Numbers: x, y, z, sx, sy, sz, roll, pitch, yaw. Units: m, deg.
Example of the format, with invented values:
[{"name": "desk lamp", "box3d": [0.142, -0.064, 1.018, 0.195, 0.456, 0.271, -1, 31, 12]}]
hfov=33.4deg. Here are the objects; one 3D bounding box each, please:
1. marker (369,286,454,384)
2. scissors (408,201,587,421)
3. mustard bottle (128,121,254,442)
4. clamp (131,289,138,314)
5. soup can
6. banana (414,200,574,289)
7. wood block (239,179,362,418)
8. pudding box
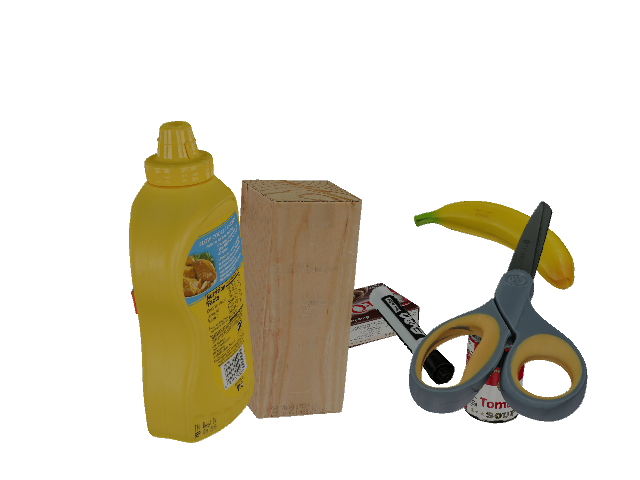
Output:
[{"name": "marker", "box3d": [0.070, 0.072, 0.822, 0.020, 0.020, 0.121, 0, 27, -24]}, {"name": "scissors", "box3d": [0.121, 0.036, 0.581, 0.096, 0.016, 0.201, 19, 39, 30]}, {"name": "mustard bottle", "box3d": [-0.081, 0.021, 0.662, 0.058, 0.192, 0.096, 6, 22, 22]}, {"name": "clamp", "box3d": [-0.141, 0.032, 1.206, 0.120, 0.039, 0.171, -1, 29, 30]}, {"name": "soup can", "box3d": [0.201, 0.151, 1.235, 0.068, 0.102, 0.068, 1, 22, -1]}, {"name": "banana", "box3d": [0.182, -0.002, 1.040, 0.069, 0.037, 0.198, -39, 38, -23]}, {"name": "wood block", "box3d": [-0.026, 0.053, 1.007, 0.090, 0.206, 0.091, -1, 15, -22]}, {"name": "pudding box", "box3d": [0.059, 0.096, 1.391, 0.113, 0.039, 0.090, -14, 24, -26]}]
